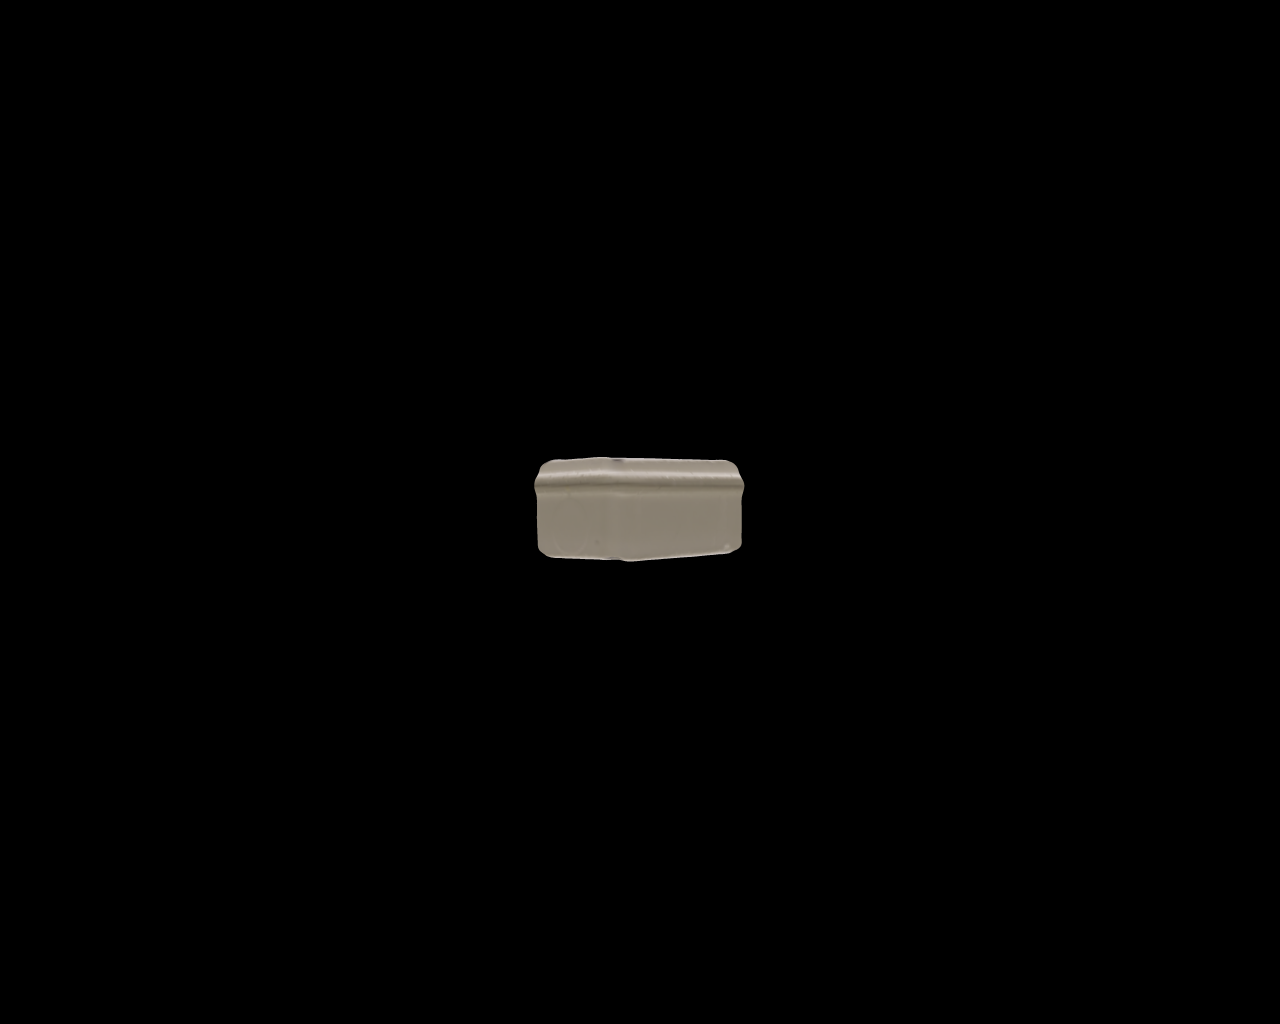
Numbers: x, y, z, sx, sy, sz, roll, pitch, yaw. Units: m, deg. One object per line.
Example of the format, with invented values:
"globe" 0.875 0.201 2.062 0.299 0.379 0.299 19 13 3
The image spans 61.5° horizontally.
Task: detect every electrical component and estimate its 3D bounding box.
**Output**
"electrical component" 0.001 -0.003 0.650 0.113 0.057 0.078 0 0 -44
